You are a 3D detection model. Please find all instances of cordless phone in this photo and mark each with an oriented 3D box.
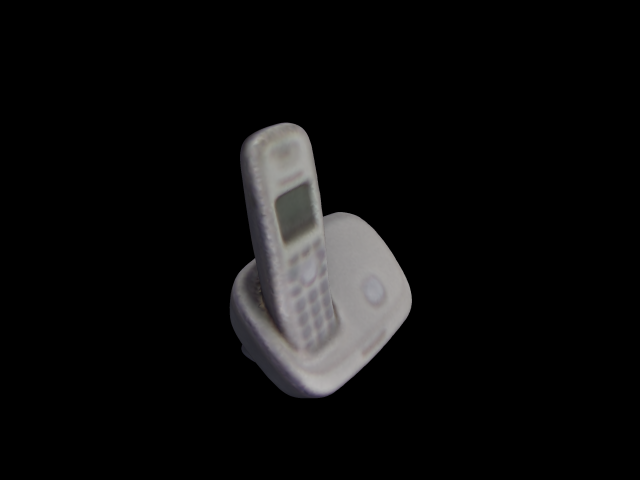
[{"bbox_3d":[0.004,0.001,0.400,0.093,0.185,0.148,19,36,29],"label":"cordless phone"}]
